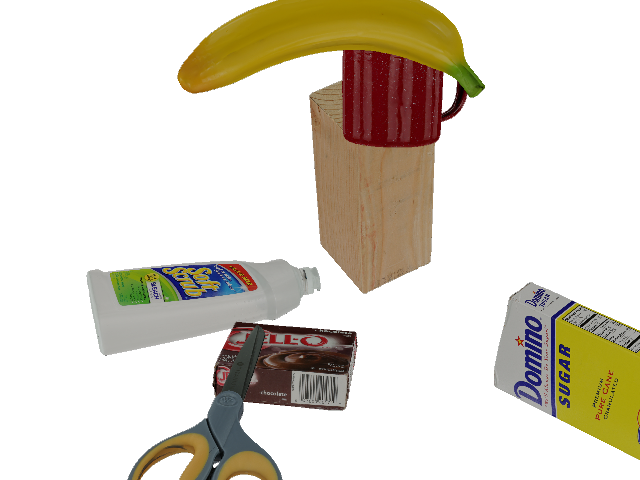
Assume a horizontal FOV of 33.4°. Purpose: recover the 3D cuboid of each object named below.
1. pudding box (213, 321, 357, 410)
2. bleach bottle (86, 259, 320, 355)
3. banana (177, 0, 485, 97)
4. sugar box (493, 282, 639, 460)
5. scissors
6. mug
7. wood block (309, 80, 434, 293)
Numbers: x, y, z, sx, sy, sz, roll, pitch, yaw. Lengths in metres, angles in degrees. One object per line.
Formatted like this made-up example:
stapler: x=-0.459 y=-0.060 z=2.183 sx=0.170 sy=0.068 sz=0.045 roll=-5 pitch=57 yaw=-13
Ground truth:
pudding box: x=-0.028 y=0.106 z=0.913 sx=0.113 sy=0.039 sz=0.090 roll=6 pitch=20 yaw=5
bleach bottle: x=-0.126 y=0.060 z=1.185 sx=0.250 sy=0.068 sz=0.103 roll=-10 pitch=36 yaw=-13
banana: x=0.008 y=-0.126 z=0.671 sx=0.197 sy=0.069 sz=0.037 roll=-2 pitch=-28 yaw=-12
sugar box: x=0.228 y=0.111 z=0.862 sx=0.176 sy=0.093 sz=0.048 roll=23 pitch=33 yaw=30
scissors: x=-0.043 y=0.112 z=0.652 sx=0.096 sy=0.016 sz=0.201 roll=15 pitch=30 yaw=20
mug: x=0.070 y=-0.123 z=0.881 sx=0.117 sy=0.081 sz=0.093 roll=-7 pitch=17 yaw=-25
wood block: x=0.054 y=-0.058 z=1.069 sx=0.090 sy=0.206 sz=0.091 roll=-25 pitch=49 yaw=-19
